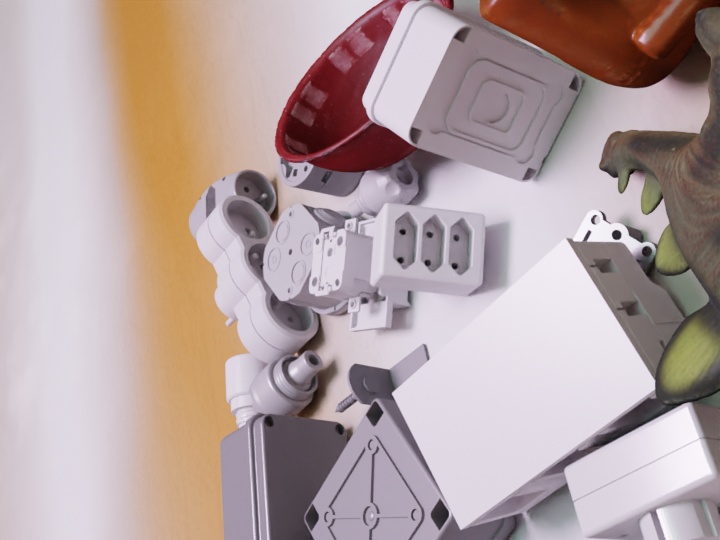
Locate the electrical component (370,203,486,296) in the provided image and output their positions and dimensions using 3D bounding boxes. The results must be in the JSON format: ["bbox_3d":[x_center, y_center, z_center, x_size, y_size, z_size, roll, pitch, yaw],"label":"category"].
[{"bbox_3d":[0.040,-0.008,0.705,0.076,0.066,0.047,125,150,-75],"label":"electrical component"}]

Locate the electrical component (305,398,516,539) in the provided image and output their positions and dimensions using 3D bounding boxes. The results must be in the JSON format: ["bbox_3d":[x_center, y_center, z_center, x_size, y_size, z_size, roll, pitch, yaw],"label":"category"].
[{"bbox_3d":[0.027,0.154,0.668,0.108,0.056,0.108,-61,38,21],"label":"electrical component"}]

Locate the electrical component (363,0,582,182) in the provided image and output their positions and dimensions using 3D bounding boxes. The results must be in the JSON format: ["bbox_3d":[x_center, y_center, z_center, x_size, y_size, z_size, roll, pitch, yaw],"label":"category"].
[{"bbox_3d":[0.067,-0.108,0.653,0.057,0.113,0.078,43,113,48],"label":"electrical component"}]

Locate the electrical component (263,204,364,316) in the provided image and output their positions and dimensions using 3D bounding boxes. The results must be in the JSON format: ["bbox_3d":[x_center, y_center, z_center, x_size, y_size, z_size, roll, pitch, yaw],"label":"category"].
[{"bbox_3d":[-0.032,-0.009,0.807,0.080,0.051,0.080,-22,62,49],"label":"electrical component"}]

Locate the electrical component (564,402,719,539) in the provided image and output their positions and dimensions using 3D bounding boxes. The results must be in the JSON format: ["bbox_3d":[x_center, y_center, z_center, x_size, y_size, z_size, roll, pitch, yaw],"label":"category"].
[{"bbox_3d":[0.153,0.116,0.518,0.083,0.047,0.075,-40,50,39],"label":"electrical component"}]

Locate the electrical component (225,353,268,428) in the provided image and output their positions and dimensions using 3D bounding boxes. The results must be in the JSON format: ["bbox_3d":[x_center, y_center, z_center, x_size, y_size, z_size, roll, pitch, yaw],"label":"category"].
[{"bbox_3d":[-0.086,0.102,0.853,0.040,0.040,0.078,-33,54,44],"label":"electrical component"}]

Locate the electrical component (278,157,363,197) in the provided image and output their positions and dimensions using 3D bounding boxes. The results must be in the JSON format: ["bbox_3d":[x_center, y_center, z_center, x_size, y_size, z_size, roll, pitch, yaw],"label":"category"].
[{"bbox_3d":[-0.029,-0.086,0.832,0.055,0.047,0.055,-22,62,49],"label":"electrical component"}]

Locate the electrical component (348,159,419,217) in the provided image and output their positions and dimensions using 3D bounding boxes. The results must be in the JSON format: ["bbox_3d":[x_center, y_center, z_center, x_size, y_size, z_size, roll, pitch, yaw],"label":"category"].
[{"bbox_3d":[0.013,-0.055,0.776,0.061,0.035,0.035,-32,54,46],"label":"electrical component"}]

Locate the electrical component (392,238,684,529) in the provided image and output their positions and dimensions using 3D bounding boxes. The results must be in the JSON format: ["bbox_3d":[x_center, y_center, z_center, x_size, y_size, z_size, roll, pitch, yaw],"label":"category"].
[{"bbox_3d":[0.101,0.063,0.584,0.150,0.062,0.089,-46,60,35],"label":"electrical component"}]

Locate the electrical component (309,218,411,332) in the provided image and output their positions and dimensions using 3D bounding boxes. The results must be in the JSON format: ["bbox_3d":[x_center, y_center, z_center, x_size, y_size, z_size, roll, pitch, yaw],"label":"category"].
[{"bbox_3d":[0.000,0.000,0.751,0.042,0.064,0.081,-12,69,53],"label":"electrical component"}]

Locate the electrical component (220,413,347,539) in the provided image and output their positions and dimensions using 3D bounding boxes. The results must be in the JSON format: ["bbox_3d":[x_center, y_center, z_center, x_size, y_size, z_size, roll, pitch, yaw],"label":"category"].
[{"bbox_3d":[-0.050,0.162,0.752,0.057,0.078,0.113,-36,51,46],"label":"electrical component"}]

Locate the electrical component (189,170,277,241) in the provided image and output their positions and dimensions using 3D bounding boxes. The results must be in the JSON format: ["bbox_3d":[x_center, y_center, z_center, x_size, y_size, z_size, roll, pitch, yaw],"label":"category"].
[{"bbox_3d":[-0.110,-0.035,0.929,0.077,0.043,0.079,-31,55,45],"label":"electrical component"}]

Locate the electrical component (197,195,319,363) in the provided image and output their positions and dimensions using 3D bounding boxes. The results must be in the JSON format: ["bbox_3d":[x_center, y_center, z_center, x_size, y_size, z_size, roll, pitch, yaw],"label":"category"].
[{"bbox_3d":[-0.091,0.016,0.860,0.073,0.052,0.138,-45,61,36],"label":"electrical component"}]

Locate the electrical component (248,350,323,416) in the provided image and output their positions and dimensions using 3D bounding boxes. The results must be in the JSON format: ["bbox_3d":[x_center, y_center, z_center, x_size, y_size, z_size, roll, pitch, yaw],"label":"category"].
[{"bbox_3d":[-0.052,0.084,0.811,0.062,0.043,0.043,-45,46,34],"label":"electrical component"}]
